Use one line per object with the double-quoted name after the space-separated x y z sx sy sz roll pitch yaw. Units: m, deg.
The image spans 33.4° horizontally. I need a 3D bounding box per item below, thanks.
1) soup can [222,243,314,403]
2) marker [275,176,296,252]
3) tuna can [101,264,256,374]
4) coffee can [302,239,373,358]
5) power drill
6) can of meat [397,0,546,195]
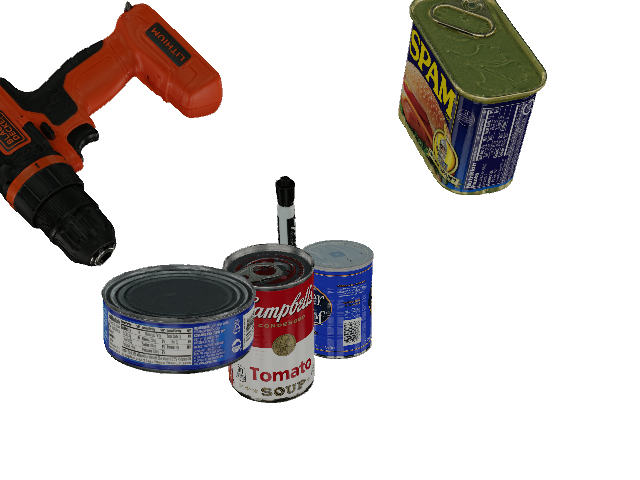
-0.038 0.062 0.806 0.068 0.102 0.068 0 27 0 "soup can"
-0.033 -0.010 1.047 0.020 0.121 0.020 0 37 0 "marker"
-0.079 0.043 0.601 0.086 0.034 0.086 2 18 -1 "tuna can"
0.023 0.082 1.512 0.103 0.140 0.103 0 22 0 "coffee can"
-0.168 -0.088 0.815 0.187 0.184 0.057 -37 -15 -27 "power drill"
0.088 -0.090 0.656 0.057 0.102 0.084 -11 -40 -15 "can of meat"
